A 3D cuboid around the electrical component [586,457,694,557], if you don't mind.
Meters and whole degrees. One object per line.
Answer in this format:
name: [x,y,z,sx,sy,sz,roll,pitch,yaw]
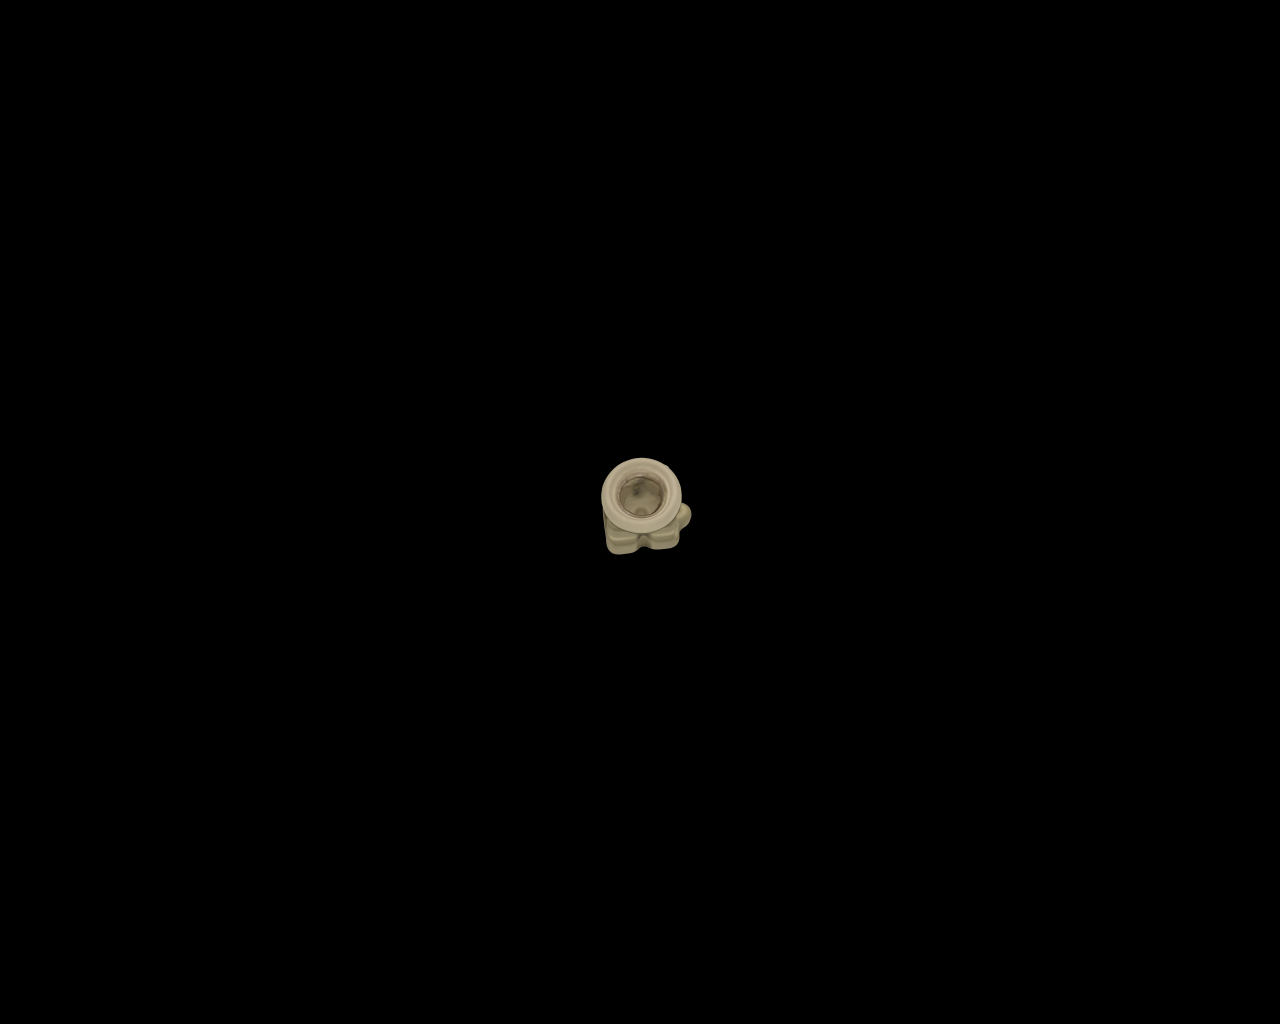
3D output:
electrical component: [0.001,-0.003,0.650,0.066,0.048,0.055,-8,-23,-3]
